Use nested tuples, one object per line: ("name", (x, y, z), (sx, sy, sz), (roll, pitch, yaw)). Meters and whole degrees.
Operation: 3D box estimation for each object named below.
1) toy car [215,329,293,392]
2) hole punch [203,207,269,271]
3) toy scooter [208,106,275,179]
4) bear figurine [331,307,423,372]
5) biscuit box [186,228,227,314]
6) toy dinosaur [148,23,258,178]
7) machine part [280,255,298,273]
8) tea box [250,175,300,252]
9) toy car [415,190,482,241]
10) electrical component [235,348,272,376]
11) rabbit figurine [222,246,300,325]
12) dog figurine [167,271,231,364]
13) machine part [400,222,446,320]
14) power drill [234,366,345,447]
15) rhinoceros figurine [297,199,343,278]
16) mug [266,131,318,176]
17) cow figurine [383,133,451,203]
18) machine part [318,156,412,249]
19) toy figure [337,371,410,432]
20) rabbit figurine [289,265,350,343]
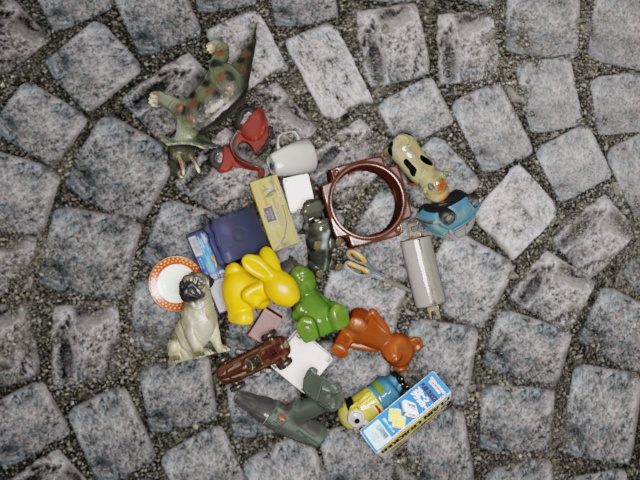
("toy car", (-0.157, 0.280, 1.233), (0.202, 0.053, 0.089), (-28, 92, 16))
("hole punch", (-0.192, -0.008, 1.240), (0.116, 0.092, 0.142), (-22, 94, -49))
("toy scooter", (-0.167, -0.221, 1.287), (0.135, 0.075, 0.184), (35, 88, -4))
("bear figurine", (0.140, 0.248, 1.271), (0.196, 0.132, 0.120), (35, 112, 1))
("biscuit box", (-0.249, 0.071, 1.270), (0.059, 0.063, 0.202), (-23, 89, -5))
("toy dinosaur", (-0.242, -0.323, 1.231), (0.405, 0.131, 0.192), (-46, 69, 3))
("machine part", (-0.109, 0.095, 1.296), (0.139, 0.039, 0.084), (-39, 83, -4))
("tea box", (-0.108, -0.061, 1.273), (0.068, 0.098, 0.169), (-20, 88, -7))
("toy car", (0.323, -0.053, 1.320), (0.162, 0.109, 0.102), (-27, 113, -17))
("electrical component", (-0.159, 0.292, 1.288), (0.094, 0.021, 0.063), (10, 86, -4))
("rabbit figurine", (-0.121, 0.098, 1.184), (0.173, 0.122, 0.162), (0, 103, 32))
("dog figurine", (-0.300, 0.178, 1.233), (0.172, 0.121, 0.190), (-19, 80, 26))
("machine part", (0.251, 0.076, 1.311), (0.079, 0.079, 0.243), (-14, 89, -6))
("power drill", (-0.060, 0.376, 1.223), (0.232, 0.086, 0.207), (36, 120, -9))
("rhinoceros figurine", (-0.003, -0.004, 1.260), (0.073, 0.112, 0.190), (-17, 118, -18))
("mug", (-0.073, -0.200, 1.273), (0.107, 0.081, 0.109), (-22, 101, -26))
("cow figurine", (0.243, -0.174, 1.297), (0.085, 0.127, 0.195), (-38, 89, -3))
("machine part", (0.108, -0.090, 1.301), (0.201, 0.087, 0.201), (-15, 89, -5))
("toy figure", (0.126, 0.385, 1.283), (0.180, 0.089, 0.082), (-36, 93, -14))
("rabbit figurine", (-0.017, 0.137, 1.240), (0.121, 0.159, 0.170), (-21, 85, -6))
